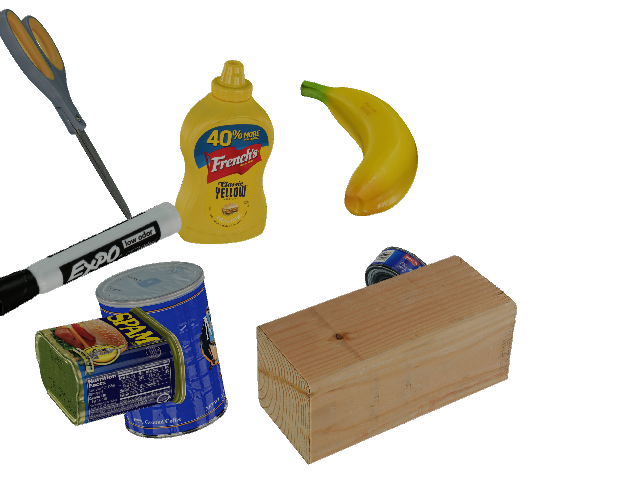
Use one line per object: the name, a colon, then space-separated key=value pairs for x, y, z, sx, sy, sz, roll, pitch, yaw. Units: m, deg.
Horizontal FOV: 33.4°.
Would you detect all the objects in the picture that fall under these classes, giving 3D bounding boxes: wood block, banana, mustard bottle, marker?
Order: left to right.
marker: x=-0.129 y=0.009 z=0.583 sx=0.120 sy=0.020 sz=0.020 roll=-28 pitch=16 yaw=-34
mustard bottle: x=-0.096 y=-0.091 z=1.093 sx=0.096 sy=0.192 sz=0.058 roll=-5 pitch=31 yaw=-22
banana: x=0.034 y=-0.064 z=0.746 sx=0.069 sy=0.037 sz=0.198 roll=-5 pitch=29 yaw=-9
wood block: x=0.057 y=0.097 z=0.918 sx=0.205 sy=0.090 sz=0.091 roll=-18 pitch=38 yaw=-25

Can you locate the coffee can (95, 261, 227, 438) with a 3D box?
coffee can: x=-0.151 y=0.103 z=1.023 sx=0.103 sy=0.140 sz=0.103 roll=-8 pitch=18 yaw=2

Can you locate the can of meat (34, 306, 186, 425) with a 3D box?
can of meat: x=-0.163 y=0.095 z=0.817 sx=0.083 sy=0.057 sz=0.102 roll=-11 pitch=20 yaw=-30

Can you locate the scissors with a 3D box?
scissors: x=-0.219 y=-0.118 z=0.938 sx=0.016 sy=0.201 sz=0.096 roll=-27 pitch=26 yaw=10

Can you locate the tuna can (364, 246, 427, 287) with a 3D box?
tuna can: x=0.092 y=0.051 z=1.214 sx=0.033 sy=0.086 sz=0.086 roll=-44 pitch=25 yaw=-29
